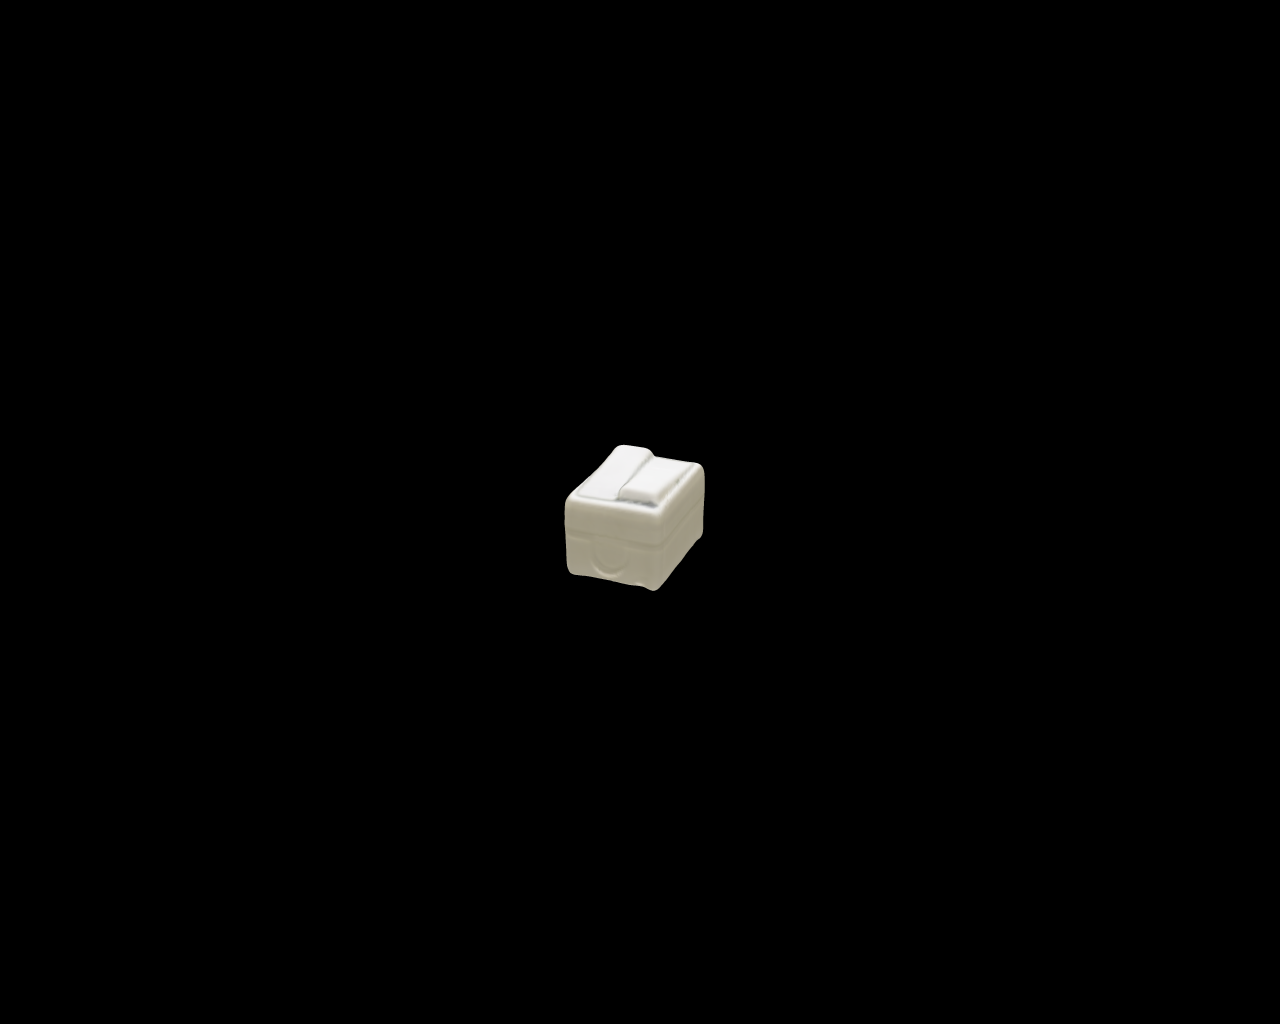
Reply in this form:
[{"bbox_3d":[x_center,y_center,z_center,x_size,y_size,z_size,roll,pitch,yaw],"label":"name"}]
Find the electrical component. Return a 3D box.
[{"bbox_3d":[0.001,-0.003,0.650,0.062,0.061,0.096,11,29,21],"label":"electrical component"}]
